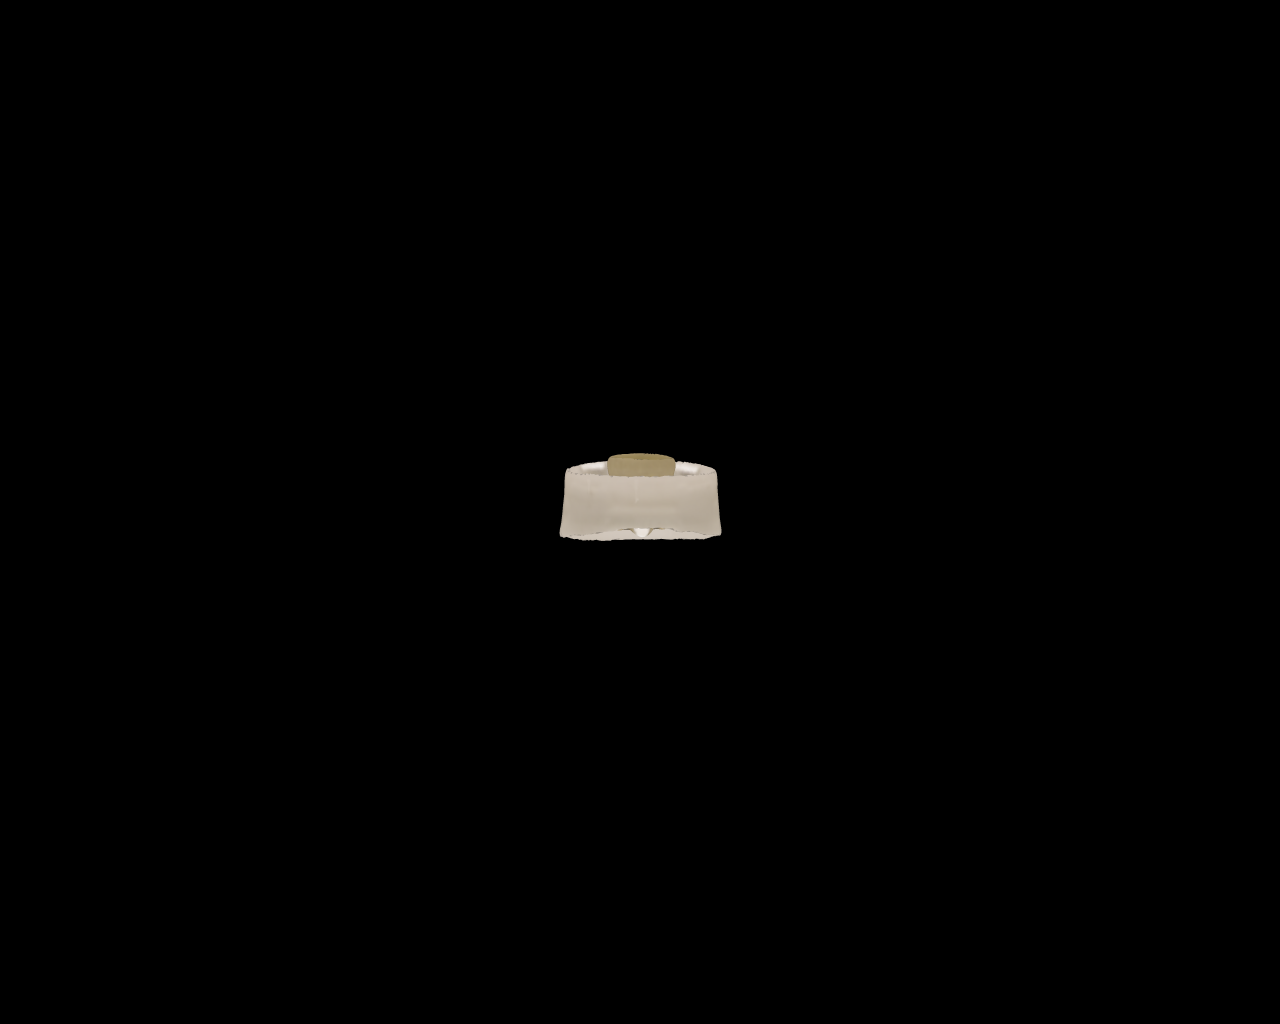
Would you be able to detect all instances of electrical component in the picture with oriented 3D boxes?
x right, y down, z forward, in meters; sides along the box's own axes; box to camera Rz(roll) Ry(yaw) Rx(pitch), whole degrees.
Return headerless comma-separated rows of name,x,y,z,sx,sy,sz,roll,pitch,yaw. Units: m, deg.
electrical component,0.001,-0.003,0.650,0.099,0.064,0.099,0,9,0
